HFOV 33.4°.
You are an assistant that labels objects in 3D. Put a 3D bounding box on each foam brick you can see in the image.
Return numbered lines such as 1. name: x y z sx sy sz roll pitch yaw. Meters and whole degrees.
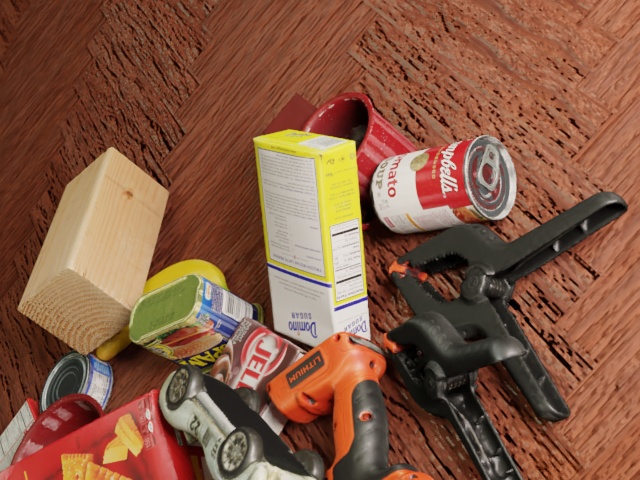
1. foam brick: -0.005 -0.092 1.014 0.053 0.078 0.051 -49 40 9

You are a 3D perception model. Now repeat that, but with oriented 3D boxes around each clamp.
1. clamp: 0.098 0.111 0.772 0.172 0.039 0.120 -157 64 -67
2. clamp: 0.134 0.028 0.806 0.210 0.036 0.164 22 90 54

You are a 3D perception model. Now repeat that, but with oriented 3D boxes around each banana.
1. banana: -0.164 0.065 1.104 0.198 0.037 0.069 -26 42 34

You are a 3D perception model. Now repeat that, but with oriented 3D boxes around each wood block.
1. wood block: -0.237 0.008 1.143 0.090 0.090 0.206 -36 29 28

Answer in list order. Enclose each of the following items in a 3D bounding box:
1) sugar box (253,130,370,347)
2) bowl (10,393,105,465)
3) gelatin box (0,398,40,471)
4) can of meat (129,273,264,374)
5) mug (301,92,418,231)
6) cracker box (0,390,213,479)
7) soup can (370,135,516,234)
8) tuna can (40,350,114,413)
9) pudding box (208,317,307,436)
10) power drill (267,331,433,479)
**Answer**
1. sugar box: -0.006 0.001 0.896 0.093 0.048 0.176 18 121 50
2. bowl: -0.244 0.237 1.054 0.162 0.055 0.162 -27 46 32
3. gelatin box: -0.324 0.230 1.167 0.089 0.030 0.073 -52 37 5
4. can of meat: -0.118 0.080 1.007 0.102 0.083 0.057 -25 48 34
5. mug: 0.035 -0.062 0.945 0.093 0.081 0.117 -20 50 37
6. cracker box: -0.186 0.246 0.916 0.214 0.072 0.164 -29 65 19
7. soup can: 0.100 -0.043 0.875 0.102 0.068 0.068 -9 57 44
8. tuna can: -0.262 0.162 1.144 0.086 0.033 0.086 -27 46 32
9. pudding box: -0.061 0.134 0.944 0.090 0.039 0.113 25 84 51
10. power drill: 0.007 0.180 0.827 0.185 0.057 0.187 -38 43 26
